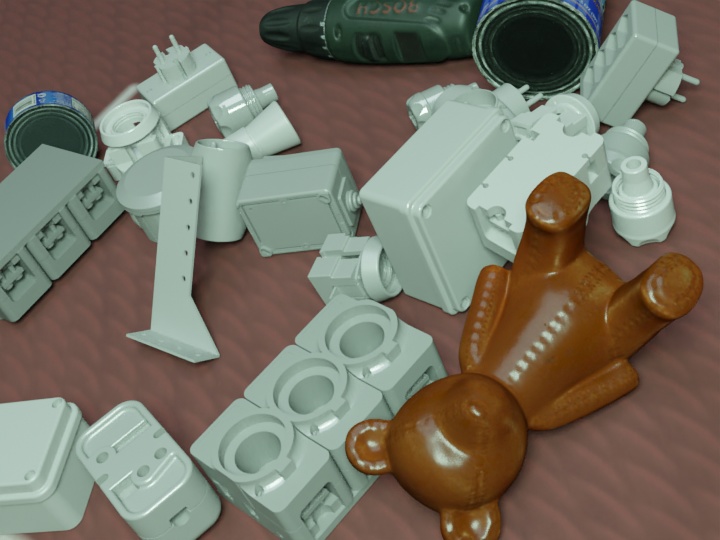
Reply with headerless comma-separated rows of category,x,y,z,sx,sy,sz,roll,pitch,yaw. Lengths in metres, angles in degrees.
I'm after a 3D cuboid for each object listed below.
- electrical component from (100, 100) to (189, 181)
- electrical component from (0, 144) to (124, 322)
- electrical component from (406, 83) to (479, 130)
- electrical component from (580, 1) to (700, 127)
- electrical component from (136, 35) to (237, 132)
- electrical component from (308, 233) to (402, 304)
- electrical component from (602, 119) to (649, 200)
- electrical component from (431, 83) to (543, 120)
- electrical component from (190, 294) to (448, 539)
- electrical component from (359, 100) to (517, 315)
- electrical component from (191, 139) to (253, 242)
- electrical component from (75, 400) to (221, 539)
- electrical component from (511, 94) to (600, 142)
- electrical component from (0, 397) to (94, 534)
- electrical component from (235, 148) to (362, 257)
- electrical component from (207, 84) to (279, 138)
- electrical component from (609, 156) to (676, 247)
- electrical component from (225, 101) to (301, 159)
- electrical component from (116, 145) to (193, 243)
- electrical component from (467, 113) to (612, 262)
electrical component,-0.206,-0.120,0.998,0.078,0.057,0.058,-13,43,12
electrical component,-0.289,-0.033,0.945,0.089,0.061,0.150,17,56,36
electrical component,0.072,-0.141,0.909,0.061,0.035,0.035,-25,42,-4
electrical component,0.222,-0.150,0.826,0.076,0.083,0.047,19,47,-10
electrical component,-0.175,-0.191,1.042,0.083,0.075,0.047,-35,43,-11
electrical component,0.000,0.000,0.793,0.055,0.048,0.066,-3,45,32
electrical component,0.192,-0.085,0.790,0.043,0.043,0.062,11,52,33
electrical component,0.110,-0.125,0.867,0.079,0.044,0.077,-34,42,-10
electrical component,-0.024,0.094,0.697,0.089,0.061,0.150,24,61,40
electrical component,0.066,-0.045,0.760,0.056,0.108,0.108,21,59,41
electrical component,-0.104,-0.068,0.894,0.044,0.077,0.079,18,20,35
electrical component,-0.137,0.138,0.706,0.054,0.059,0.095,-39,44,-15
electrical component,0.150,-0.104,0.819,0.066,0.048,0.055,22,45,40
electrical component,-0.249,0.139,0.759,0.113,0.057,0.078,-8,45,18
electrical component,-0.040,-0.057,0.855,0.096,0.061,0.061,-6,45,20
electrical component,-0.106,-0.151,0.994,0.062,0.043,0.043,-28,42,-5
electrical component,0.193,-0.050,0.741,0.043,0.062,0.043,-13,44,13
electrical component,-0.091,-0.114,0.953,0.065,0.044,0.044,-32,43,-1
electrical component,-0.165,-0.066,0.930,0.080,0.051,0.080,-13,43,13
electrical component,0.123,-0.050,0.724,0.050,0.055,0.089,33,74,35
